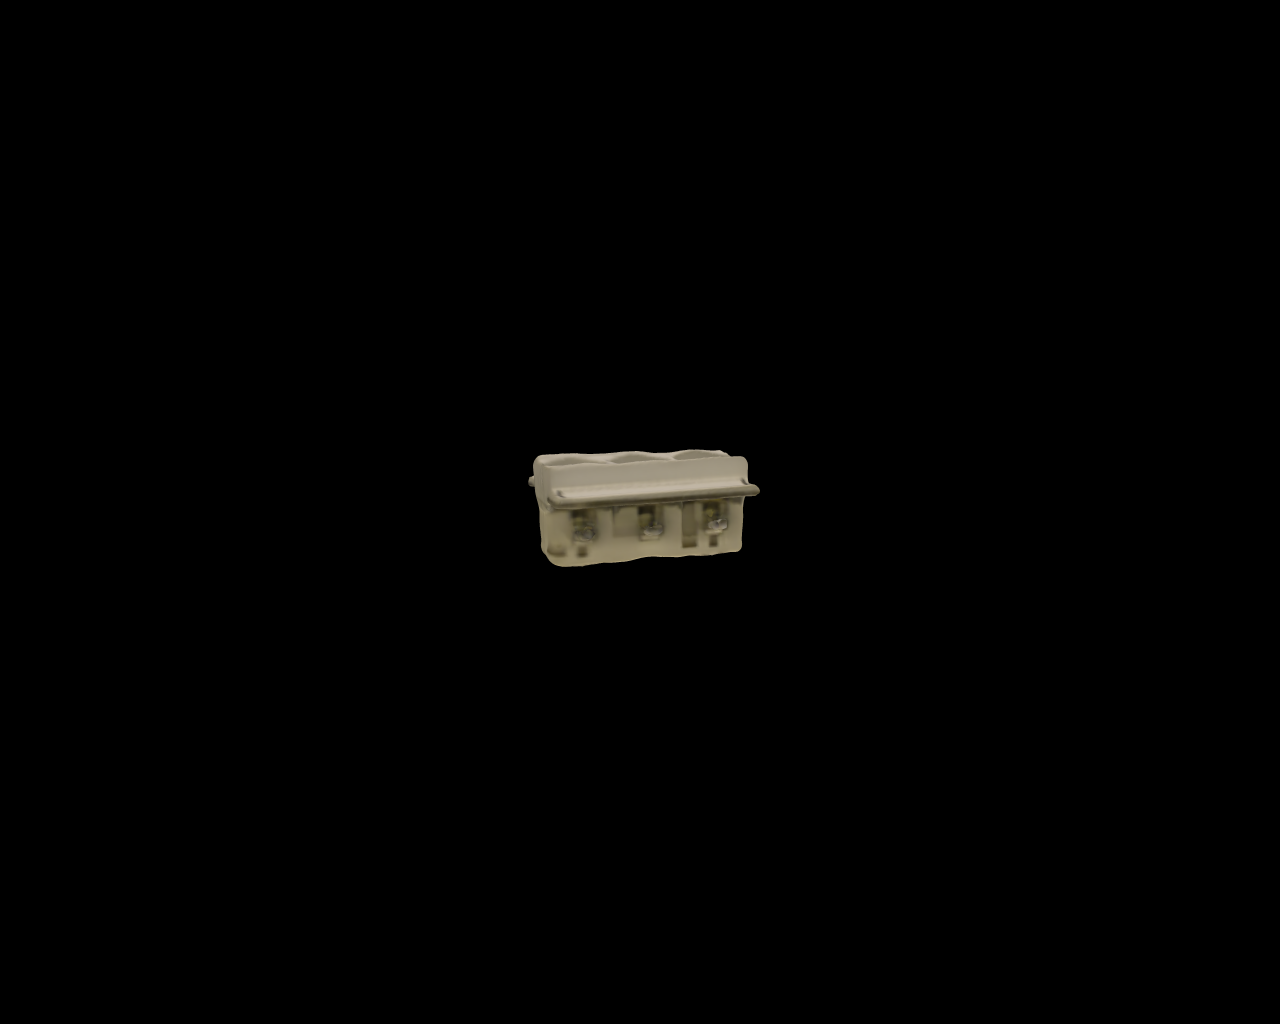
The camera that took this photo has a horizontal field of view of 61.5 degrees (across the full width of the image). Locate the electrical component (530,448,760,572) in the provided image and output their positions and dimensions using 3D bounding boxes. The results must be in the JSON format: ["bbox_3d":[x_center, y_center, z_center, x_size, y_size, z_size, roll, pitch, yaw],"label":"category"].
[{"bbox_3d":[0.001,-0.003,0.650,0.121,0.063,0.079,-3,12,-16],"label":"electrical component"}]
